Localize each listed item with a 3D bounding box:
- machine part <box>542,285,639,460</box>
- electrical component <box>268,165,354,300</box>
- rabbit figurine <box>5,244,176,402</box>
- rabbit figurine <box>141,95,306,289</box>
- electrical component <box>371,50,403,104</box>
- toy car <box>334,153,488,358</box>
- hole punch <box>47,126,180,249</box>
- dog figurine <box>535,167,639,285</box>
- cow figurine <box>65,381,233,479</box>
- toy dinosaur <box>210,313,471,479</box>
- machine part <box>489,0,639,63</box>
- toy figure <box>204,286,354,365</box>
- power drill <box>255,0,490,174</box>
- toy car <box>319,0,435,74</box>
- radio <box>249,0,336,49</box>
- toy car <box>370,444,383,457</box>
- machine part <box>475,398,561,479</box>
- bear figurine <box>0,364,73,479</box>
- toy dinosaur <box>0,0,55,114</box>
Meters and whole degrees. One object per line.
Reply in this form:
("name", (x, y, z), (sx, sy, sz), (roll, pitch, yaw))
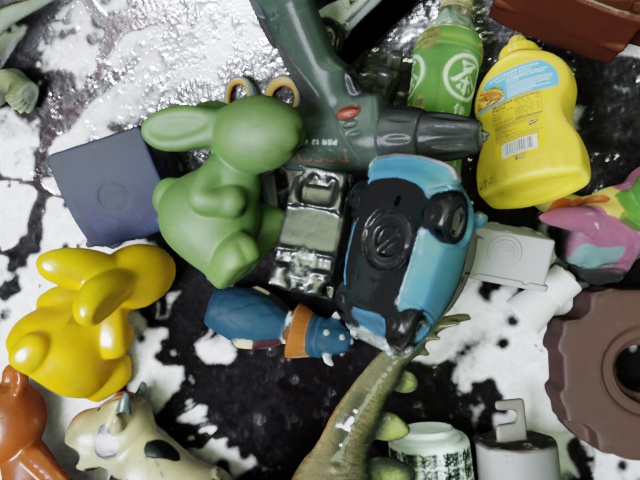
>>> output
("machine part", (0.307, 0.124, 0.518), (0.179, 0.056, 0.179), (-1, 86, 8))
("electrical component", (-0.001, -0.002, 0.524), (0.058, 0.134, 0.115), (14, 85, 8))
("rabbit figurine", (-0.230, 0.063, 0.553), (0.173, 0.162, 0.122), (-42, 69, -16))
("rabbit figurine", (-0.081, -0.070, 0.513), (0.159, 0.121, 0.170), (41, 120, 9))
("electrical component", (0.064, -0.147, 0.565), (0.021, 0.094, 0.063), (23, 51, 10))
("toy car", (0.083, 0.014, 0.451), (0.109, 0.103, 0.161), (15, 96, 49))
("hole punch", (-0.213, -0.056, 0.580), (0.142, 0.092, 0.115), (-17, 87, 1))
("dog figurine", (0.315, -0.049, 0.498), (0.219, 0.108, 0.191), (1, 111, 11))
("cow figurine", (-0.173, 0.234, 0.551), (0.195, 0.085, 0.127), (28, 87, 5))
("toy dinosaur", (-0.011, 0.262, 0.439), (0.198, 0.105, 0.471), (21, 87, -8))
("machine part", (0.273, -0.297, 0.530), (0.202, 0.087, 0.201), (25, 81, 9))
("toy figure", (-0.041, 0.088, 0.562), (0.155, 0.058, 0.064), (16, 93, 3))
("power drill", (0.023, -0.158, 0.493), (0.232, 0.086, 0.207), (-5, 120, 33))
("toy car", (0.055, -0.238, 0.547), (0.202, 0.073, 0.056), (-39, 73, 22))
("radio", (0.018, -0.323, 0.582), (0.230, 0.073, 0.131), (-26, 82, 2))
("toy car", (-0.020, 0.264, 0.516), (0.202, 0.053, 0.089), (-25, 94, -21))
("machine part", (0.193, 0.274, 0.508), (0.079, 0.079, 0.243), (-3, 84, 6))
("bear figurine", (-0.319, 0.239, 0.548), (0.120, 0.132, 0.196), (-32, 88, 31))
("toy dinosaur", (-0.463, -0.142, 0.607), (0.192, 0.131, 0.404), (32, 84, 8))
